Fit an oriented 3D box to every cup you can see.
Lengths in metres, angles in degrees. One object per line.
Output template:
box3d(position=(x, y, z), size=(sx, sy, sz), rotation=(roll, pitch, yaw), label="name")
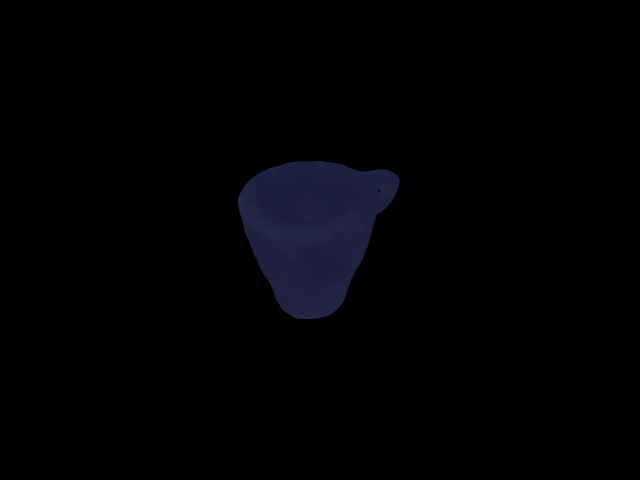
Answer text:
box3d(position=(0.004, 0.001, 0.400), size=(0.118, 0.095, 0.091), rotation=(-21, 40, -26), label="cup")
